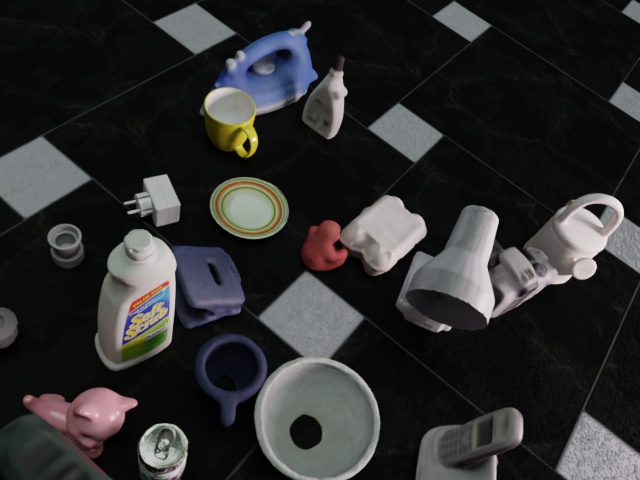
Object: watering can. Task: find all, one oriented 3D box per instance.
[{"bbox_3d":[0.451,-0.005,1.005,0.101,0.194,0.172,1,56,-16],"label":"watering can"}]

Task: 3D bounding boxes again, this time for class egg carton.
[{"bbox_3d":[0.109,-0.010,0.981,0.107,0.069,0.151,41,55,13],"label":"egg carton"}]

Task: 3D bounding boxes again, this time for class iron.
[{"bbox_3d":[-0.116,-0.327,1.089,0.259,0.141,0.118,-34,71,-33],"label":"iron"}]

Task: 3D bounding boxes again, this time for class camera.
[{"bbox_3d":[0.318,0.042,0.989,0.143,0.101,0.136,-21,64,-28],"label":"camera"}]

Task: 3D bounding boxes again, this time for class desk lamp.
[{"bbox_3d":[0.194,0.057,0.869,0.118,0.213,0.203,25,53,1],"label":"desk lamp"}]

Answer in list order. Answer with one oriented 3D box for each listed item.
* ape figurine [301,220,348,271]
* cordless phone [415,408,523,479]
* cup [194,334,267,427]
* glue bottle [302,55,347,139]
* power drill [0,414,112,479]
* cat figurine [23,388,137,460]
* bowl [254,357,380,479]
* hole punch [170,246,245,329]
[{"bbox_3d":[0.009,0.003,0.926,0.076,0.092,0.077,-20,64,-28],"label":"ape figurine"},{"bbox_3d":[0.193,0.294,0.721,0.094,0.185,0.147,16,53,-5],"label":"cordless phone"},{"bbox_3d":[-0.121,0.195,0.751,0.092,0.095,0.117,6,55,-13],"label":"cup"},{"bbox_3d":[0.018,-0.272,1.071,0.078,0.173,0.037,40,54,12],"label":"glue bottle"},{"bbox_3d":[-0.233,0.283,0.583,0.229,0.208,0.076,38,54,11],"label":"power drill"},{"bbox_3d":[-0.286,0.207,0.677,0.128,0.117,0.067,15,53,-6],"label":"cat figurine"},{"bbox_3d":[-0.009,0.246,0.762,0.167,0.074,0.167,8,54,-11],"label":"bowl"},{"bbox_3d":[-0.165,0.058,0.835,0.101,0.091,0.108,-16,62,-26],"label":"hole punch"}]
